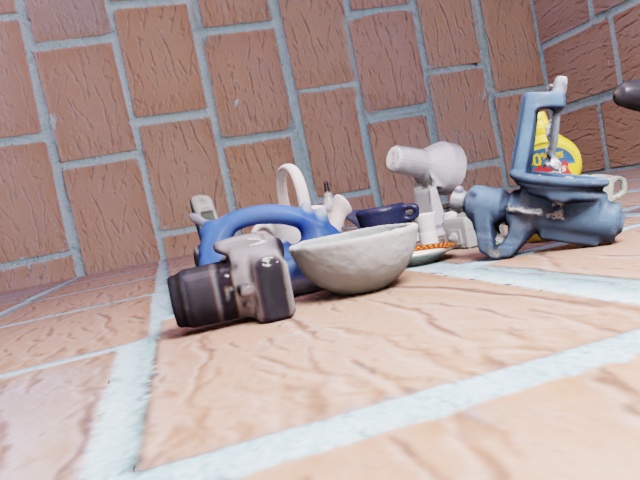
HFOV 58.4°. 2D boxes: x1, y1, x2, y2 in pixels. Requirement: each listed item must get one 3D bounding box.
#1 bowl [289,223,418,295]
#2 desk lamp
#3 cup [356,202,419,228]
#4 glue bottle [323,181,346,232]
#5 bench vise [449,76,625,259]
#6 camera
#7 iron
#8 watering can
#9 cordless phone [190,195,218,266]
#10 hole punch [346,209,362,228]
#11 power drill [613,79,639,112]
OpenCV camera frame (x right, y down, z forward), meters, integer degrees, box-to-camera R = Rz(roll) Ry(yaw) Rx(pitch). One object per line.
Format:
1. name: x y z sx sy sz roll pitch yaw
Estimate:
1. bowl: 0.048 0.028 0.729 0.167 0.075 0.167 -11 3 1
2. desk lamp: 0.232 -0.111 1.277 0.204 0.213 0.117 -13 4 -31
3. cup: 0.130 -0.017 1.046 0.117 0.095 0.092 -9 4 23
4. glue bottle: 0.028 -0.058 1.392 0.037 0.173 0.078 -9 4 25
5. bench vise: 0.269 -0.090 0.746 0.207 0.220 0.122 -10 4 12
6. camera: -0.109 0.048 0.681 0.137 0.101 0.143 -12 4 -13
7. iron: -0.063 0.009 0.833 0.258 0.141 0.118 -11 4 -4
8. watering can: -0.031 -0.031 0.954 0.100 0.194 0.173 -7 5 45
9. cordless phone: -0.200 -0.009 1.200 0.093 0.185 0.148 -8 4 37
10. hole punch: 0.128 -0.034 1.367 0.100 0.091 0.109 -9 4 32
11. power drill: 0.547 -0.143 0.832 0.229 0.208 0.075 -11 4 -7
